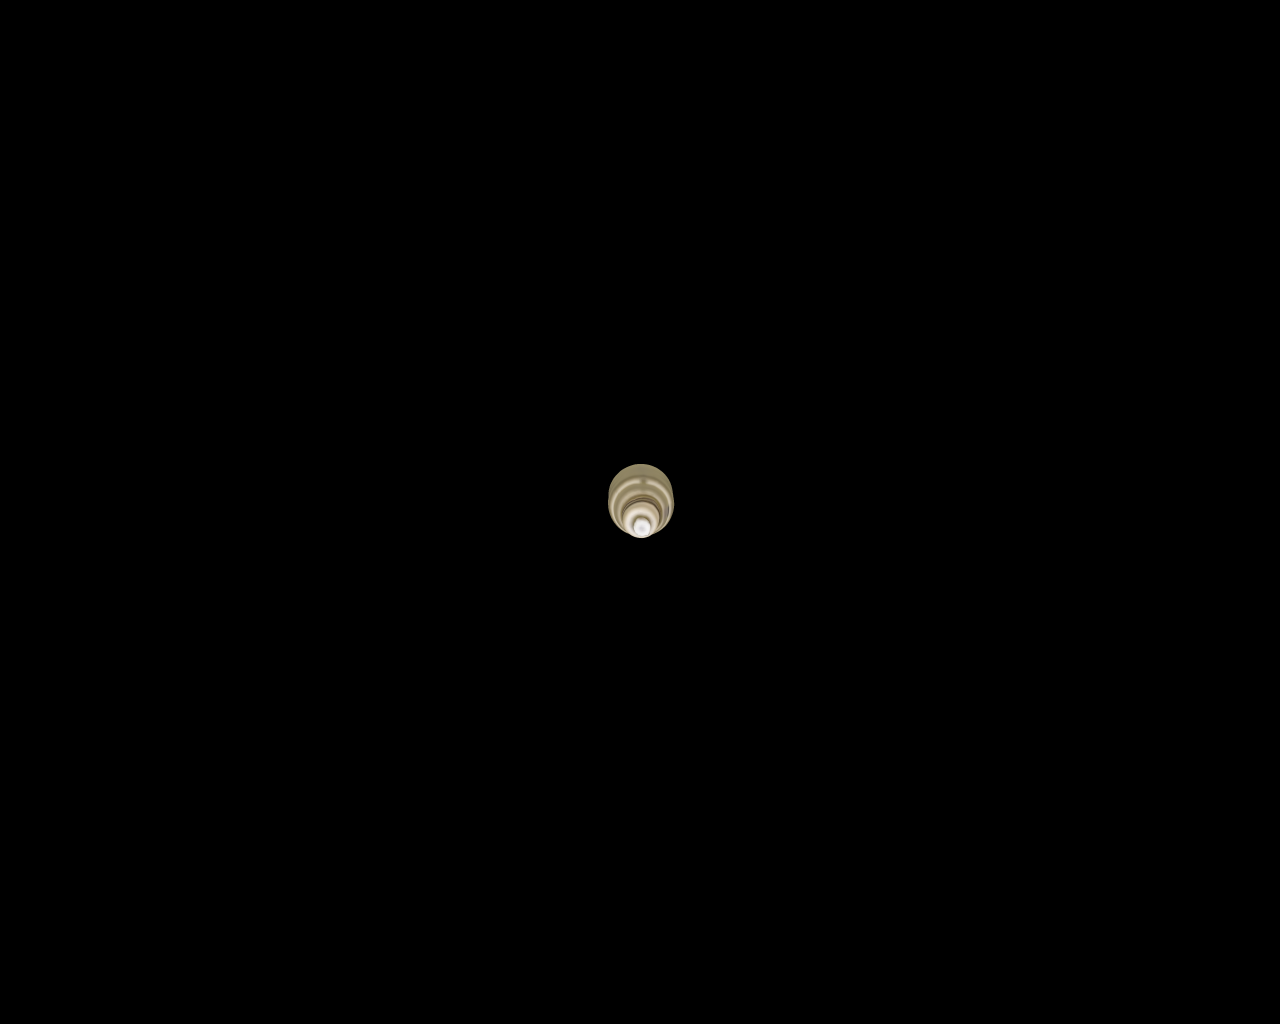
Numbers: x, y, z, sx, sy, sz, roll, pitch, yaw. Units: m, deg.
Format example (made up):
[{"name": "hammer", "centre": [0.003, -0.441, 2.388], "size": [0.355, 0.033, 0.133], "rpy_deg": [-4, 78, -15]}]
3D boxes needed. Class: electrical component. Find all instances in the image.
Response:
[{"name": "electrical component", "centre": [0.001, -0.003, 0.650], "size": [0.040, 0.040, 0.078], "rpy_deg": [0, 18, 0]}]
